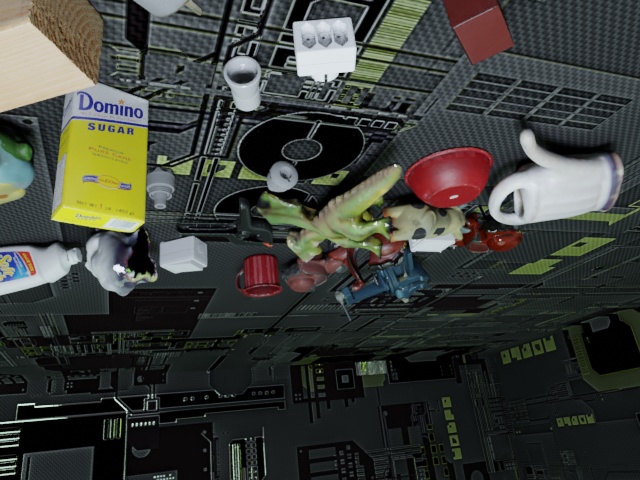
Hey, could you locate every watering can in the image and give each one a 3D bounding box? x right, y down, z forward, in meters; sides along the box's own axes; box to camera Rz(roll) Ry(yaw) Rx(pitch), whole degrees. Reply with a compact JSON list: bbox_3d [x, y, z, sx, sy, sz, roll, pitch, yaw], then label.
[{"bbox_3d":[0.417,-0.106,0.901,0.224,0.106,0.342,-11,158,6],"label":"watering can"}]

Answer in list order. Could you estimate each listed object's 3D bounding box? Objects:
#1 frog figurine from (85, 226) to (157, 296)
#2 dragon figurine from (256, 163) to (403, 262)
[{"bbox_3d":[-0.417,0.046,1.018,0.159,0.125,0.134,-6,126,21],"label":"frog figurine"},{"bbox_3d":[0.003,-0.047,0.940,0.243,0.124,0.402,2,156,-1],"label":"dragon figurine"}]
